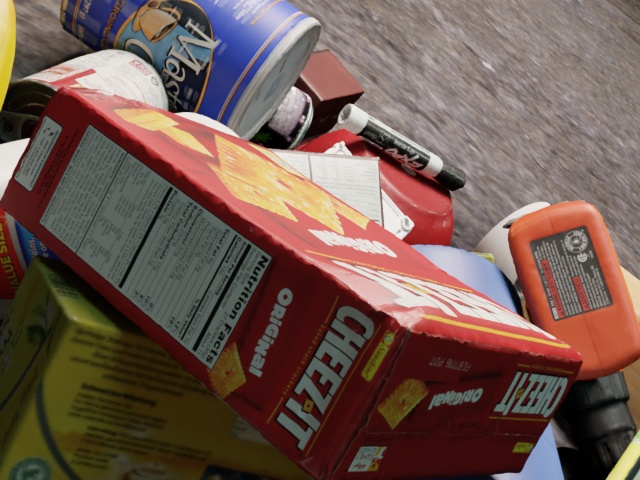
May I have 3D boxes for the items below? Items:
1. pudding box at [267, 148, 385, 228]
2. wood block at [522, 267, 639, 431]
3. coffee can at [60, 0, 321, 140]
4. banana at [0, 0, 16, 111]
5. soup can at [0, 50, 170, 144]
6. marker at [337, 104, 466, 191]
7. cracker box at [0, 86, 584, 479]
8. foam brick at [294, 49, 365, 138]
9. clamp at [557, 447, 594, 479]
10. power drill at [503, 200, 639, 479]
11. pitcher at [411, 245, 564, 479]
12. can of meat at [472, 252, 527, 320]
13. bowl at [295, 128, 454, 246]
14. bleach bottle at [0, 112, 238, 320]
[{"bbox_3d":[-0.005,0.001,0.675,0.089,0.039,0.113,4,75,-22],"label":"pudding box"},{"bbox_3d":[0.254,0.104,0.823,0.206,0.090,0.090,43,23,30],"label":"wood block"},{"bbox_3d":[-0.085,-0.141,0.709,0.140,0.103,0.102,36,29,3],"label":"coffee can"},{"bbox_3d":[-0.199,-0.052,0.539,0.037,0.070,0.197,14,43,9],"label":"banana"},{"bbox_3d":[-0.143,-0.074,0.643,0.068,0.069,0.102,44,29,1],"label":"soup can"},{"bbox_3d":[0.066,-0.069,0.826,0.121,0.020,0.020,27,33,-27],"label":"marker"},{"bbox_3d":[-0.011,0.017,0.473,0.214,0.072,0.163,34,11,34],"label":"cracker box"},{"bbox_3d":[-0.011,-0.119,0.878,0.051,0.053,0.078,49,31,10],"label":"foam brick"},{"bbox_3d":[0.212,0.201,0.747,0.209,0.036,0.165,14,39,-42],"label":"clamp"},{"bbox_3d":[0.166,0.065,0.684,0.187,0.057,0.184,56,17,-70],"label":"power drill"},{"bbox_3d":[0.074,0.129,0.566,0.149,0.145,0.243,-3,38,-3],"label":"pitcher"},{"bbox_3d":[0.107,0.058,0.788,0.101,0.058,0.084,4,49,-48],"label":"can of meat"},{"bbox_3d":[0.053,-0.038,0.848,0.162,0.055,0.162,31,31,-22],"label":"bowl"},{"bbox_3d":[-0.142,-0.001,0.538,0.068,0.103,0.250,26,27,29],"label":"bleach bottle"}]
